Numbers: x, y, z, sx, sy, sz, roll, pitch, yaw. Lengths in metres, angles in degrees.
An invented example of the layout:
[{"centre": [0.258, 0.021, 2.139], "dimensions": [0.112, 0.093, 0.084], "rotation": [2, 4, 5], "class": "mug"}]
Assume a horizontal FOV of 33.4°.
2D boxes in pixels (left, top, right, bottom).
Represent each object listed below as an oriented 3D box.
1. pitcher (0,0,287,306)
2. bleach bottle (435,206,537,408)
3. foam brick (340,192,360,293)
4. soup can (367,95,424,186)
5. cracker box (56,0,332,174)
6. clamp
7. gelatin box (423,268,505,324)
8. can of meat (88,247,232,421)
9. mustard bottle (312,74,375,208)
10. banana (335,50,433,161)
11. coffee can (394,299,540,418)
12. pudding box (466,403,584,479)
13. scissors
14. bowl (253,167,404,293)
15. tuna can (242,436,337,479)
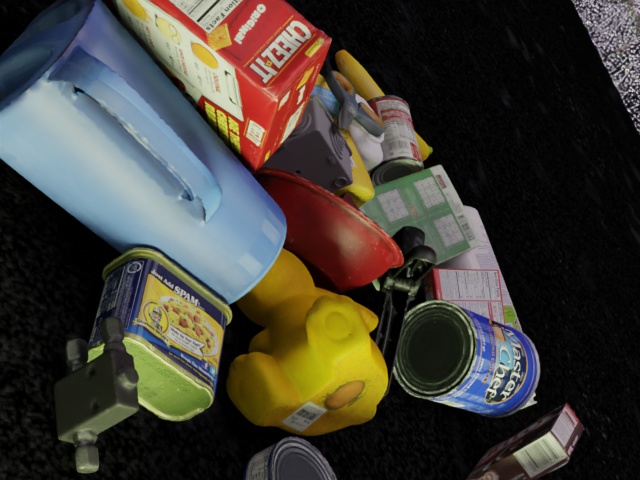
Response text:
[{"centre": [-0.130, -0.055, 0.785], "dimensions": [0.242, 0.145, 0.149], "rotation": [46, 27, -31], "class": "pitcher"}, {"centre": [0.197, 0.084, 1.288], "dimensions": [0.102, 0.068, 0.251], "rotation": [2, 63, -56], "class": "bleach bottle"}, {"centre": [0.024, 0.003, 1.085], "dimensions": [0.078, 0.051, 0.053], "rotation": [53, 28, -11], "class": "foam brick"}, {"centre": [0.085, -0.116, 1.292], "dimensions": [0.068, 0.069, 0.102], "rotation": [31, 38, -43], "class": "soup can"}, {"centre": [-0.101, -0.163, 0.788], "dimensions": [0.214, 0.072, 0.164], "rotation": [40, -16, 2], "class": "cracker box"}, {"centre": [0.084, 0.037, 1.065], "dimensions": [0.036, 0.165, 0.210], "rotation": [18, 31, -3], "class": "clamp"}, {"centre": [0.166, 0.071, 1.221], "dimensions": [0.089, 0.030, 0.073], "rotation": [2, 72, -21], "class": "gelatin box"}, {"centre": [-0.116, 0.070, 0.771], "dimensions": [0.102, 0.058, 0.084], "rotation": [41, 34, -30], "class": "can of meat"}, {"centre": [-0.010, -0.124, 1.148], "dimensions": [0.096, 0.058, 0.192], "rotation": [4, 58, -43], "class": "mustard bottle"}, {"centre": [0.084, -0.161, 1.378], "dimensions": [0.197, 0.037, 0.069], "rotation": [46, 12, -26], "class": "banana"}, {"centre": [0.154, 0.127, 1.122], "dimensions": [0.140, 0.103, 0.103], "rotation": [23, 44, -49], "class": "coffee can"}, {"centre": [0.214, 0.224, 1.114], "dimensions": [0.039, 0.114, 0.089], "rotation": [56, 26, 3], "class": "pudding box"}, {"centre": [0.042, -0.123, 1.104], "dimensions": [0.096, 0.016, 0.202], "rotation": [41, 17, -23], "class": "scissors"}, {"centre": [-0.006, 0.001, 0.973], "dimensions": [0.162, 0.162, 0.055], "rotation": [41, 74, -32], "class": "bowl"}, {"centre": [-0.021, 0.198, 0.825], "dimensions": [0.086, 0.034, 0.086], "rotation": [40, 32, -33], "class": "tuna can"}]
